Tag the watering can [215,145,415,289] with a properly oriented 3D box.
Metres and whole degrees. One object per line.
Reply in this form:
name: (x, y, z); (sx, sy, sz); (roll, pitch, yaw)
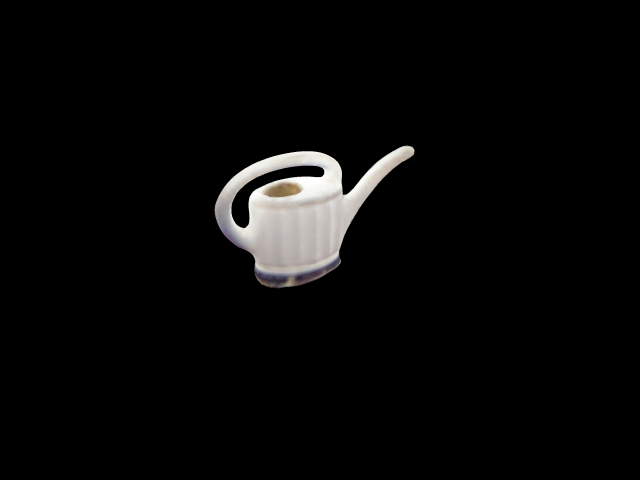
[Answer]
watering can: (0.003, -0.043, 0.850); (0.349, 0.220, 0.106); (-12, 30, -21)
